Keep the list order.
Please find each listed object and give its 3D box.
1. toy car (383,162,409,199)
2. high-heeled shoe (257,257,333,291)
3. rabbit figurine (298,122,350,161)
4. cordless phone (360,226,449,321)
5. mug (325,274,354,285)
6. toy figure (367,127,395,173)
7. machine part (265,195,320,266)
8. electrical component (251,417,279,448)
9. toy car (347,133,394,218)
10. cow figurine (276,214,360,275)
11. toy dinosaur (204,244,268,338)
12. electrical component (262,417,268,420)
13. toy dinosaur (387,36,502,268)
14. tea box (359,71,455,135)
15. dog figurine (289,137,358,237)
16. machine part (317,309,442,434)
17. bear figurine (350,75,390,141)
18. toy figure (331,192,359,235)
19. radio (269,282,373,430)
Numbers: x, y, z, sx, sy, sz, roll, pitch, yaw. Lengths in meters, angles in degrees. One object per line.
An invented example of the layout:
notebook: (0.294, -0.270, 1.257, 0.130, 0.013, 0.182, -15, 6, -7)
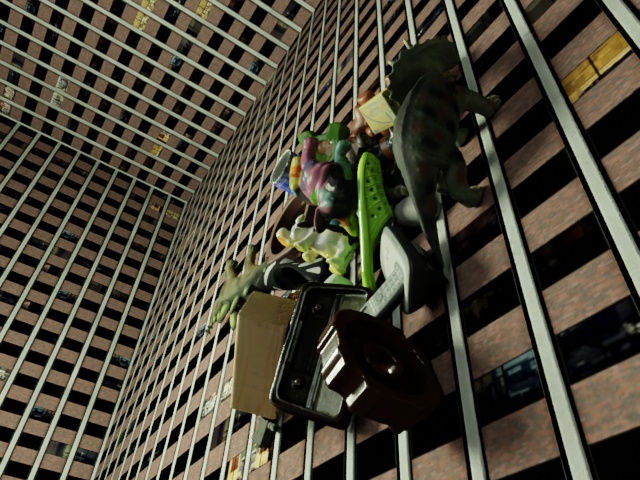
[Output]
toy car: (0.184, -0.170, 1.026, 0.074, 0.056, 0.201, 18, 83, 62)
high-heeled shoe: (-0.059, 0.094, 1.190, 0.249, 0.086, 0.145, -26, 17, 27)
rabbit figurine: (0.043, -0.175, 1.264, 0.121, 0.170, 0.159, -21, 70, 17)
cordless phone: (0.098, 0.081, 0.853, 0.184, 0.088, 0.147, -49, 25, 14)
mug: (0.023, 0.125, 1.040, 0.107, 0.081, 0.109, -60, -11, -17)
toy figure: (0.137, -0.185, 1.137, 0.154, 0.064, 0.058, -41, 14, 45)
machine part: (-0.045, -0.024, 1.340, 0.201, 0.087, 0.201, -33, 35, 52)
electrical component: (-0.113, 0.393, 1.101, 0.094, 0.021, 0.063, -17, 50, 60)
toy car: (0.090, -0.127, 1.113, 0.089, 0.053, 0.202, -40, 57, 42)
cow figurine: (-0.004, -0.005, 1.065, 0.168, 0.068, 0.098, 25, 71, 26)
toy dinosaur: (-0.239, 0.154, 1.559, 0.471, 0.105, 0.198, -44, 32, 50)
electrical component: (-0.101, 0.322, 1.092, 0.075, 0.047, 0.119, -45, 21, -10)
toy dinosaur: (0.175, -0.172, 0.862, 0.131, 0.192, 0.405, -36, 33, 53)
tea box: (0.172, -0.289, 1.070, 0.169, 0.068, 0.098, -40, 11, -24)
dog figurine: (0.010, -0.088, 1.059, 0.191, 0.108, 0.219, 124, 146, -49)
machine part: (0.077, 0.172, 0.725, 0.056, 0.179, 0.179, -56, 23, 24)
bear figurine: (0.121, -0.287, 1.218, 0.120, 0.131, 0.196, -37, 21, -14)
toy figure: (0.048, -0.045, 1.160, 0.089, 0.082, 0.180, -29, 34, 38)
radio: (0.008, 0.186, 0.903, 0.073, 0.131, 0.229, 65, -143, -57)
